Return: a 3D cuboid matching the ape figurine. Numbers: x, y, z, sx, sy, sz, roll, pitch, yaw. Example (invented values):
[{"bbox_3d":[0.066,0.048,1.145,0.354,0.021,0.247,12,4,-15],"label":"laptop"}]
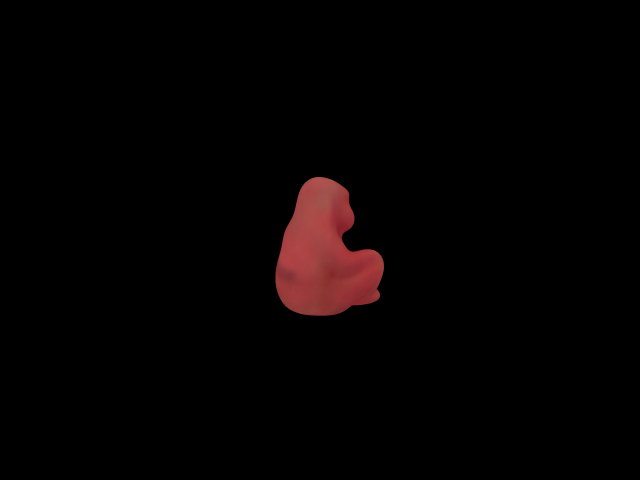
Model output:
[{"bbox_3d":[0.004,0.001,0.400,0.076,0.092,0.077,-11,23,-27],"label":"ape figurine"}]
